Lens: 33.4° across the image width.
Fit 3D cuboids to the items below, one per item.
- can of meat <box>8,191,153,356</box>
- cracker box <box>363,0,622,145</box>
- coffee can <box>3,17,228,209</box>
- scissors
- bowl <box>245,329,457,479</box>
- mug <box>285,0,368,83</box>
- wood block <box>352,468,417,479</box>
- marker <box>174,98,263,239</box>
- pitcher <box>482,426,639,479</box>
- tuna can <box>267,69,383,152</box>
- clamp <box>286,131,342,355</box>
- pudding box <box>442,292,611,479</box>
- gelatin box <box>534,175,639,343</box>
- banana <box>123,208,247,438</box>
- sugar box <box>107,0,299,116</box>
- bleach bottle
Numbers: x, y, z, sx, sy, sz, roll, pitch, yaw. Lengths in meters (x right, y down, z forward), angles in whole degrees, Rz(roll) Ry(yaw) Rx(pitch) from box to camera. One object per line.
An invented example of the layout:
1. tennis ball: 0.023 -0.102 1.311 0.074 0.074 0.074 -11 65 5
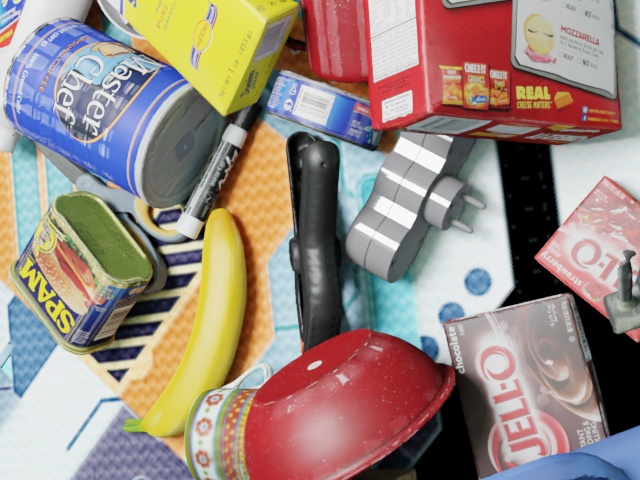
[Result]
1. can of meat: -0.187 0.024 0.839 0.102 0.057 0.084 49 123 18
2. cracker box: 0.107 -0.173 0.686 0.072 0.163 0.214 -12 80 57
3. coffee can: -0.157 -0.099 0.822 0.140 0.102 0.103 28 97 22
4. scissors: -0.171 -0.050 0.871 0.096 0.016 0.202 -37 75 17
5. bowl: 0.008 0.106 0.706 0.162 0.162 0.055 -28 98 18
6. mug: 0.017 -0.161 0.751 0.117 0.093 0.081 0 118 14
7. wood block: 0.020 0.267 0.733 0.090 0.090 0.206 -5 84 22
8. marker: -0.077 -0.058 0.825 0.020 0.020 0.121 27 90 22
9. pitcher: 0.139 0.186 0.620 0.242 0.149 0.145 -22 85 -8
10. tuna can: 0.006 -0.092 0.764 0.086 0.086 0.034 22 96 22
11. clamp: -0.005 0.001 0.770 0.039 0.120 0.171 0 108 -3
12. pudding box: 0.141 0.099 0.722 0.090 0.039 0.113 -15 82 21
13. gelatin box: 0.201 0.013 0.707 0.089 0.030 0.073 42 102 19
14. banana: -0.094 0.076 0.821 0.070 0.037 0.198 27 97 21
15. sugar box: -0.100 -0.182 0.759 0.176 0.048 0.093 43 134 13
16. bleach bottle: -0.223 -0.192 0.867 0.103 0.067 0.251 23 96 48
